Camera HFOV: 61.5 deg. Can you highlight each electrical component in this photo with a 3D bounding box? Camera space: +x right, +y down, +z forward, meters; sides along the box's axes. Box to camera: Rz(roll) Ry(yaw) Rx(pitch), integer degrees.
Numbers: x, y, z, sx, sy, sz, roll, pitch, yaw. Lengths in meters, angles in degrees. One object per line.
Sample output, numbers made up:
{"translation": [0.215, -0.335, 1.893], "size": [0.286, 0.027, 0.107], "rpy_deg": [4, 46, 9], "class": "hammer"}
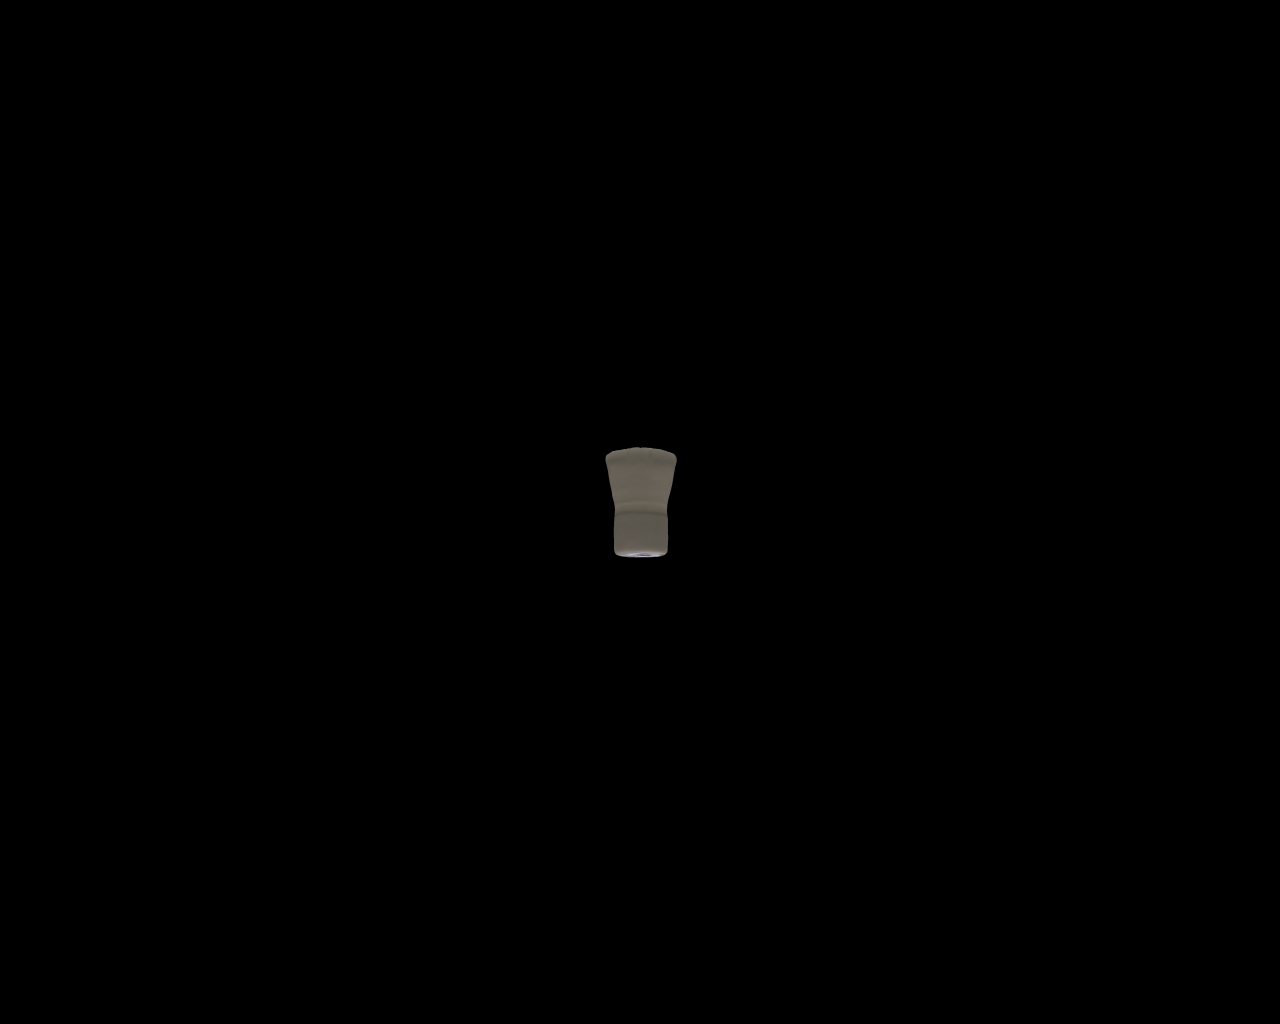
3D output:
{"translation": [0.001, -0.003, 0.650], "size": [0.044, 0.065, 0.044], "rpy_deg": [0, -9, 0], "class": "electrical component"}
